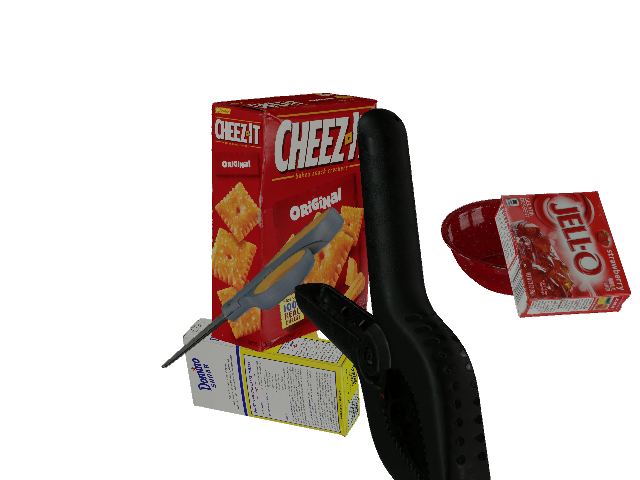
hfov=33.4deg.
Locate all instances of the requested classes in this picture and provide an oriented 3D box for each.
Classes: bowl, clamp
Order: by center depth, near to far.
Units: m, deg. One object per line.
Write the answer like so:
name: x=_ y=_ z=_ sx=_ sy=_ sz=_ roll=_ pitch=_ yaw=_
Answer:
clamp: x=0.041 y=0.047 z=0.549 sx=0.036 sy=0.165 sz=0.210 roll=-6 pitch=47 yaw=-21
bowl: x=0.211 y=0.013 z=1.159 sx=0.162 sy=0.055 sz=0.162 roll=-1 pitch=29 yaw=0

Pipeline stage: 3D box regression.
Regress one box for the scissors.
scissors: x=-0.059 y=0.051 z=0.763 sx=0.202 sy=0.016 sz=0.096 roll=-43 pitch=10 yaw=19

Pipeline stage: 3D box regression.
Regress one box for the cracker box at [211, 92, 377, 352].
cracker box: x=-0.021 y=-0.022 z=0.979 sx=0.072 sy=0.214 sz=0.163 roll=13 pitch=17 yaw=37

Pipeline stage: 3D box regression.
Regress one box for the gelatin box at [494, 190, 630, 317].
gelatin box: x=0.168 y=0.008 z=0.747 sx=0.073 sy=0.089 sz=0.030 roll=-3 pitch=-33 yaw=-7

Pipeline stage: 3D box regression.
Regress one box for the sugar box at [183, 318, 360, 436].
sugar box: x=-0.050 y=0.138 z=1.092 sx=0.176 sy=0.093 sz=0.048 roll=10 pitch=33 yaw=22

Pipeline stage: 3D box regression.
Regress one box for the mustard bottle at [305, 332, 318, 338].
mustard bottle: x=-0.044 y=0.081 z=1.359 sx=0.096 sy=0.192 sz=0.058 roll=0 pitch=20 yaw=-8
